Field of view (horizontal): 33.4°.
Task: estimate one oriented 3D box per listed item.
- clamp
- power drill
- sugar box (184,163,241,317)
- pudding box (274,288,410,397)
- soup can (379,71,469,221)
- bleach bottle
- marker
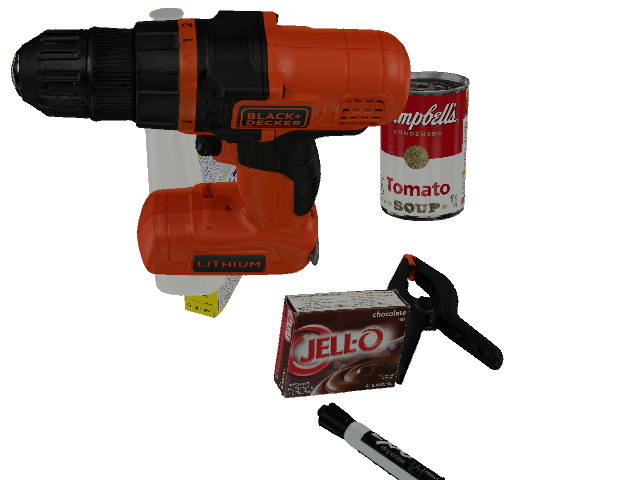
[{"bbox_3d":[0.126,0.083,1.148,0.120,0.171,0.039,3,-44,-8],"label":"clamp"},{"bbox_3d":[-0.059,-0.044,0.557,0.184,0.057,0.188,1,-27,-9],"label":"power drill"},{"bbox_3d":[-0.115,-0.011,1.148,0.048,0.176,0.093,12,42,14],"label":"sugar box"},{"bbox_3d":[0.018,0.092,0.967,0.113,0.090,0.039,-4,31,-22],"label":"pudding box"},{"bbox_3d":[0.079,-0.073,0.822,0.068,0.102,0.068,-1,21,0],"label":"soup can"},{"bbox_3d":[-0.120,-0.080,0.933,0.068,0.251,0.102,1,30,5],"label":"bleach bottle"},{"bbox_3d":[0.045,0.146,0.722,0.121,0.020,0.020,30,17,32],"label":"marker"}]
